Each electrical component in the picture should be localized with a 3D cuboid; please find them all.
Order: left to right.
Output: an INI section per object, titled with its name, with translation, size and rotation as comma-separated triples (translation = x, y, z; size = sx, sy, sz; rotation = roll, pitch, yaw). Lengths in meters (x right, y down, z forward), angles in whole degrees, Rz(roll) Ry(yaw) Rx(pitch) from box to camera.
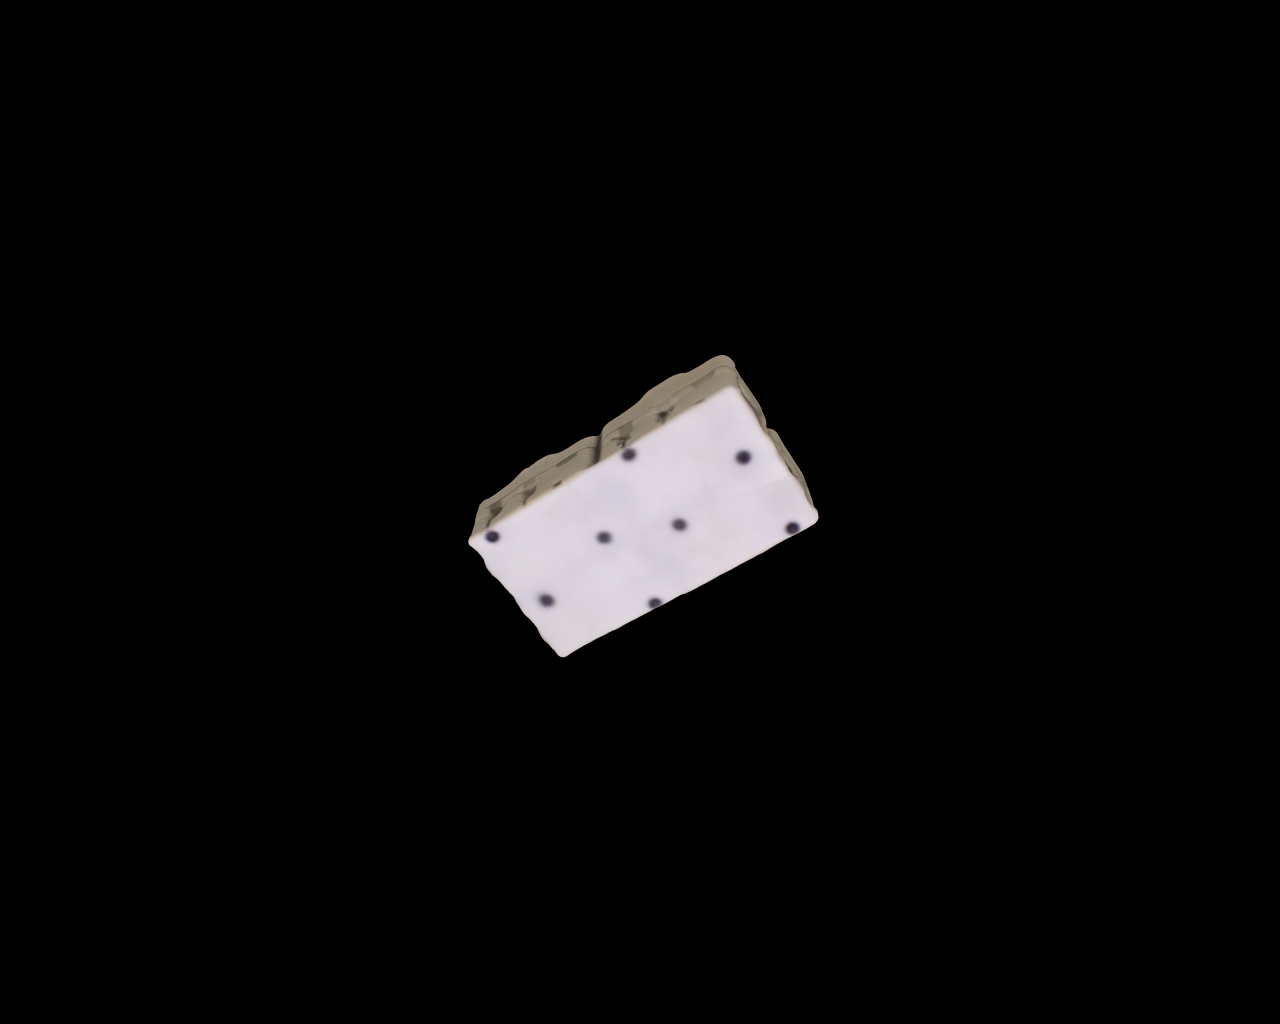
[electrical component]
translation = 0.001, -0.003, 0.650
size = 0.186, 0.105, 0.060
rotation = -30, 23, 14
